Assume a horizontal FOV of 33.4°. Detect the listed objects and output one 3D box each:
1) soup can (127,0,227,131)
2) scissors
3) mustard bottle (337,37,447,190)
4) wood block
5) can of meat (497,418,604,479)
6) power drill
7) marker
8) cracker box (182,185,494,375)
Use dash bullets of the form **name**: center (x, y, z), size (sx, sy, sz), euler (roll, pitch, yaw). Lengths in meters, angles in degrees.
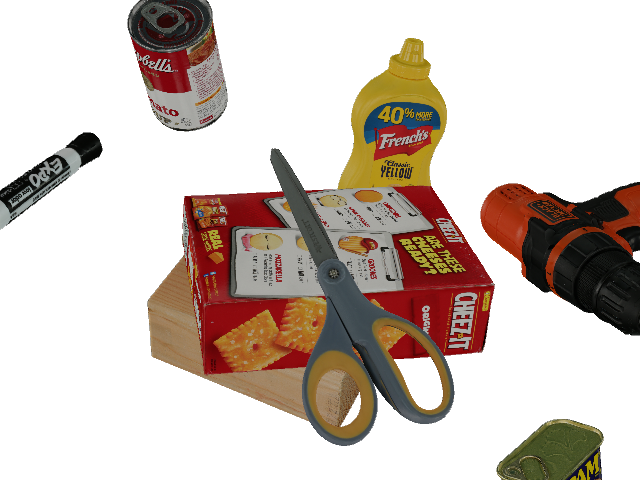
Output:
- **soup can**: center (-0.115, -0.147, 0.880), size (0.068, 0.068, 0.102), euler (0, -33, 4)
- **scissors**: center (-0.003, 0.039, 0.644), size (0.096, 0.202, 0.016), euler (-36, -20, -14)
- **mustard bottle**: center (0.077, -0.110, 1.080), size (0.096, 0.192, 0.058), euler (3, 27, -13)
- **wood block**: center (-0.057, 0.095, 1.053), size (0.206, 0.090, 0.090), euler (20, 47, 16)
- **can of meat**: center (0.199, 0.215, 0.909), size (0.058, 0.084, 0.101), euler (12, 30, 42)
- **power drill**: center (0.229, -0.004, 0.735), size (0.187, 0.057, 0.185), euler (-12, 29, -19)
- **marker**: center (-0.171, -0.038, 0.657), size (0.020, 0.020, 0.121), euler (0, 28, 25)
- **cracker box**: center (0.005, 0.026, 0.834), size (0.213, 0.072, 0.164), euler (-3, 31, -12)
